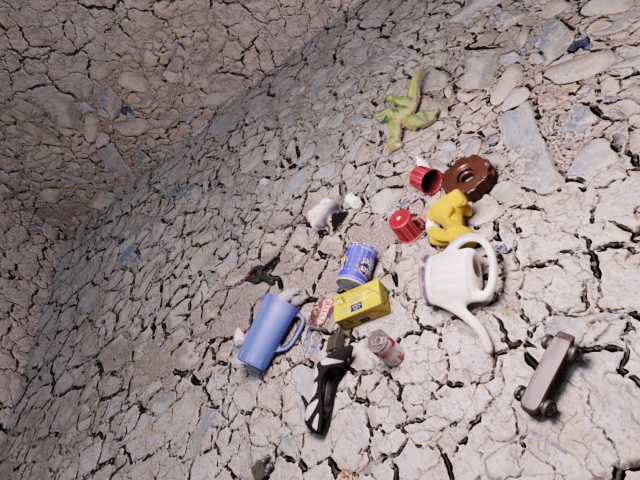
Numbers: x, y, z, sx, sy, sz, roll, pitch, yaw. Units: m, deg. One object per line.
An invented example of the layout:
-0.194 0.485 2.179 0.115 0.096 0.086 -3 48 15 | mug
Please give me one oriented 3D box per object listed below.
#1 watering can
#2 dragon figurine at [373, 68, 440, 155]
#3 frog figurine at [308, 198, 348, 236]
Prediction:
0.376 0.141 1.411 0.223 0.102 0.355 -13 54 35 | watering can
0.372 -0.514 2.059 0.246 0.120 0.412 35 83 36 | dragon figurine
0.006 -0.099 1.970 0.161 0.122 0.137 23 92 40 | frog figurine
